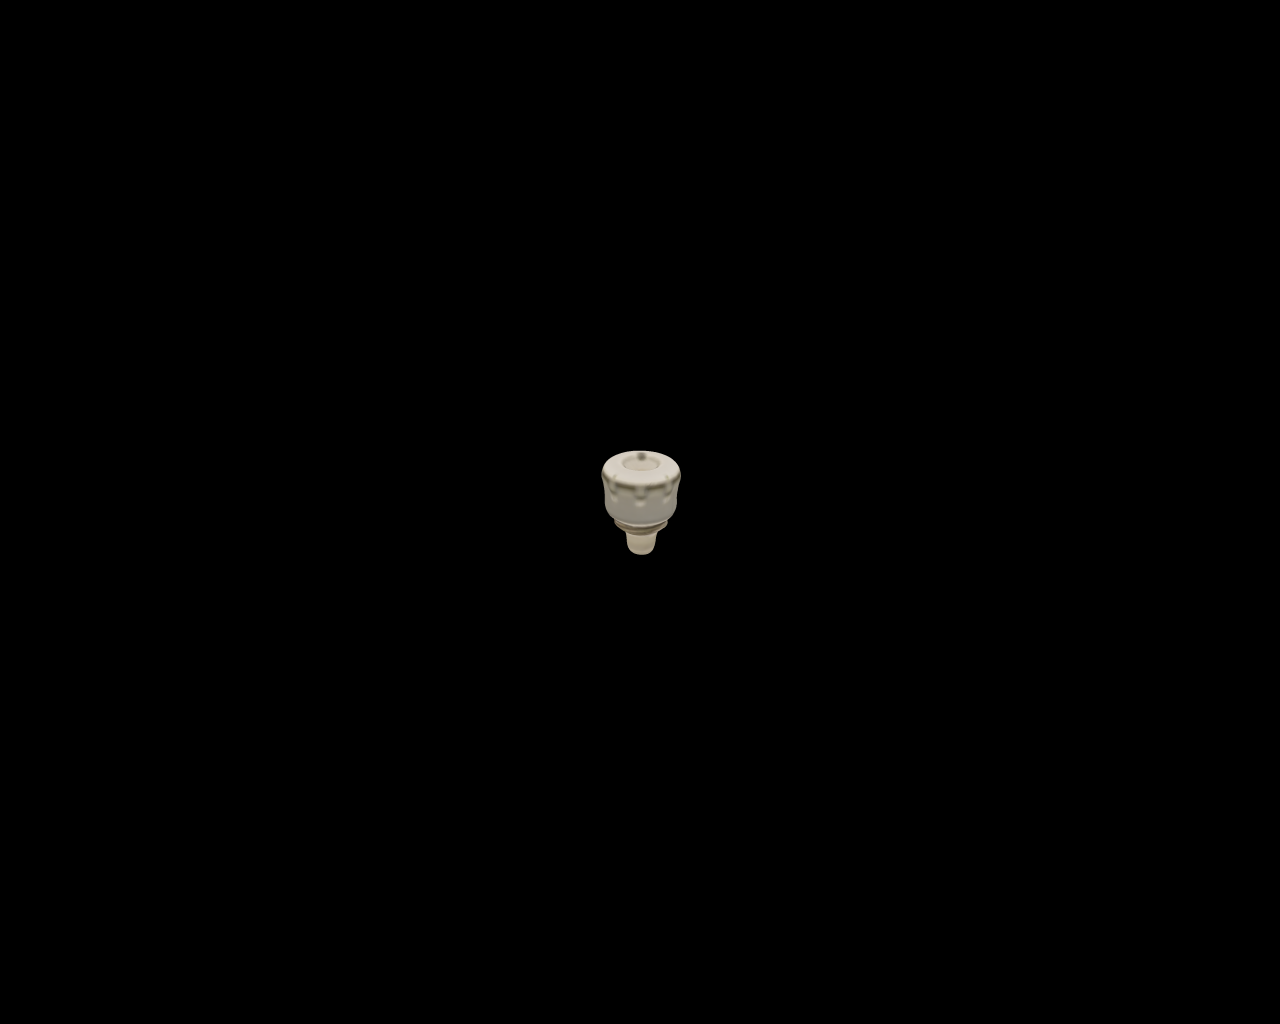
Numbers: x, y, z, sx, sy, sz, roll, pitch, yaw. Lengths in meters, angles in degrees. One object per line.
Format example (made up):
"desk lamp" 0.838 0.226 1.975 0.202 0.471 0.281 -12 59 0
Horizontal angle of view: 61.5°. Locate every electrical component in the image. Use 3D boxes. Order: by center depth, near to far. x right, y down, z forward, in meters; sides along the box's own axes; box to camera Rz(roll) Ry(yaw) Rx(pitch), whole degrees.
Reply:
"electrical component" 0.001 -0.003 0.650 0.048 0.062 0.048 0 27 0
